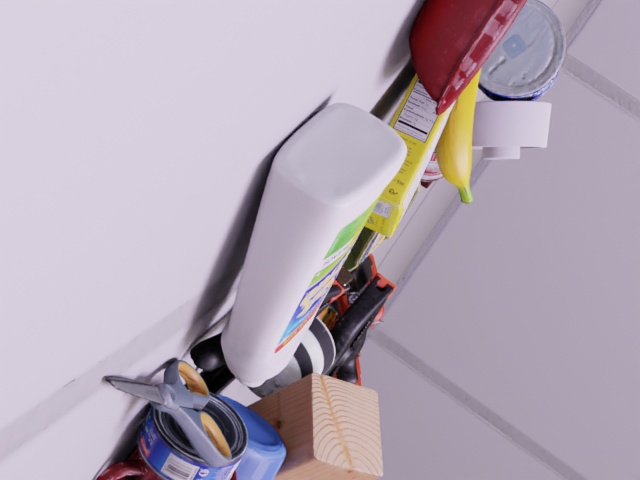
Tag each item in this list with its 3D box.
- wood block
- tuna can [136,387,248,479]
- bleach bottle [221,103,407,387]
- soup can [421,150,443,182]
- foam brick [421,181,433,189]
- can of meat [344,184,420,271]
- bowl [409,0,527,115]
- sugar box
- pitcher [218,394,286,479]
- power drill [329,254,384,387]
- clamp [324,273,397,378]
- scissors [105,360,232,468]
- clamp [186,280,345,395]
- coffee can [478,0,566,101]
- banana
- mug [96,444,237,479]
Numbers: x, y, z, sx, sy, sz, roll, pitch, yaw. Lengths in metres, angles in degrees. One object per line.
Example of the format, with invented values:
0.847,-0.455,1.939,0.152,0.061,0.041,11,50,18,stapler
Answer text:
-0.040,0.219,1.091,0.207,0.090,0.091,-32,-132,40,wood block
-0.102,0.159,0.860,0.034,0.086,0.086,-60,171,28,tuna can
-0.019,0.023,0.781,0.102,0.068,0.251,-44,164,-41,bleach bottle
0.117,-0.107,1.122,0.068,0.068,0.102,-53,172,-11,soup can
0.128,-0.109,1.245,0.051,0.053,0.078,-50,173,-31,foam brick
0.048,-0.026,1.099,0.083,0.057,0.102,-43,166,-48,can of meat
0.118,-0.180,0.841,0.162,0.055,0.162,-53,173,-10,bowl
0.084,-0.097,0.946,0.093,0.048,0.176,96,17,-74,sugar box
-0.138,0.266,1.016,0.243,0.149,0.144,-59,150,7,pitcher
0.034,0.099,1.382,0.188,0.057,0.184,99,-15,-50,power drill
0.013,0.130,1.219,0.210,0.036,0.164,-55,169,11,clamp
-0.100,0.128,0.755,0.016,0.096,0.201,-29,177,4,scissors
-0.054,0.087,0.937,0.171,0.039,0.120,-29,168,-32,clamp
0.210,-0.202,1.154,0.103,0.103,0.140,-56,173,8,coffee can
0.138,-0.139,1.041,0.069,0.037,0.198,36,61,-69,banana
-0.138,0.206,0.886,0.117,0.093,0.082,12,123,-48,mug
